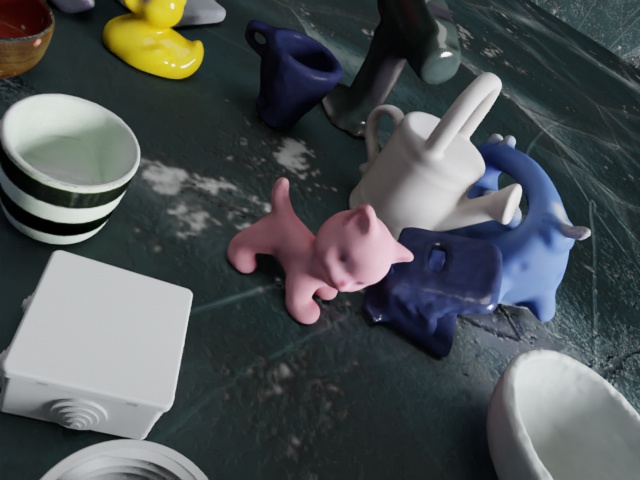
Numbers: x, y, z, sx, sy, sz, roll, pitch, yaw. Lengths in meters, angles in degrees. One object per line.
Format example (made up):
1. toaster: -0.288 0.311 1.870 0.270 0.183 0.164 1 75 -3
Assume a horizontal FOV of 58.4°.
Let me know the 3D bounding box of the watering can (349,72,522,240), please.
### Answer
1. watering can: 0.124 -0.081 0.584 0.173 0.194 0.101 32 36 -5

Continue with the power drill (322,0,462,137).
1. power drill: 0.076 -0.247 0.719 0.076 0.208 0.229 2 48 -37

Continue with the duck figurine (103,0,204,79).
1. duck figurine: -0.169 -0.230 0.609 0.105 0.086 0.077 21 38 -18

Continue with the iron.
1. iron: 0.199 -0.042 0.644 0.119 0.141 0.258 14 41 -26

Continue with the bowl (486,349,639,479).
1. bowl: 0.192 0.175 0.453 0.168 0.074 0.167 22 38 -18

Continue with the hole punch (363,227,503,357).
1. hole punch: 0.104 0.035 0.526 0.101 0.091 0.109 32 36 -4

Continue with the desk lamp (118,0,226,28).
1. desk lamp: -0.171 -0.360 0.646 0.118 0.213 0.204 41 37 8

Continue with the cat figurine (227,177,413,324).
1. cat figurine: 0.004 0.002 0.462 0.128 0.117 0.067 38 36 4

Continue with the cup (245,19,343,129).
1. cup: -0.046 -0.182 0.646 0.118 0.095 0.092 34 36 -2

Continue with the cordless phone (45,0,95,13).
1. cordless phone: -0.263 -0.347 0.582 0.094 0.185 0.147 2 47 -37
